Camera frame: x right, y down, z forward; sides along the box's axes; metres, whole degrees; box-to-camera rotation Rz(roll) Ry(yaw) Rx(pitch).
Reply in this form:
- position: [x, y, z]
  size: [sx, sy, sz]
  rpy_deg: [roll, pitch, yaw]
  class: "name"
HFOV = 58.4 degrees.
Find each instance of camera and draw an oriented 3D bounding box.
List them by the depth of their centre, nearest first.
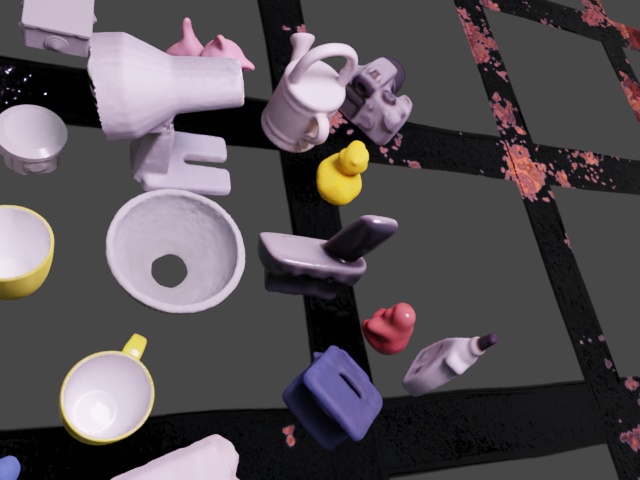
- position: [0.110, -0.265, 1.008]
  size: [0.143, 0.100, 0.137]
  rpy_deg: [45, 53, 1]
  class: "camera"

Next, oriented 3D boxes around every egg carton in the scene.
- position: [-0.146, 0.278, 0.598]
  size: [0.151, 0.069, 0.107]
  rpy_deg: [-16, 72, -33]
  class: "egg carton"

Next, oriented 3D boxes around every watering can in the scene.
- position: [-0.016, -0.233, 0.867]
  size: [0.101, 0.193, 0.173]
  rpy_deg: [-27, 78, -35]
  class: "watering can"

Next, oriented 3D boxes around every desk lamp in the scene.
- position: [-0.190, -0.157, 0.724]
  size: [0.204, 0.213, 0.118]
  rpy_deg: [1, 63, -26]
  class: "desk lamp"

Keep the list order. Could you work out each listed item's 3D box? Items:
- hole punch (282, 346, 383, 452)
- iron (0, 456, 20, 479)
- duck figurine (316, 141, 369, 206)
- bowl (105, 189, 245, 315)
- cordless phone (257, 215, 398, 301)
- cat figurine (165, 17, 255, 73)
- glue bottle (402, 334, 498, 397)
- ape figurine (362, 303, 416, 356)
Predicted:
- position: [0.023, 0.191, 0.720]
  size: [0.108, 0.091, 0.101]
  rpy_deg: [48, 53, 4]
  class: "hole punch"
- position: [-0.347, 0.283, 0.448]
  size: [0.259, 0.141, 0.118]
  rpy_deg: [-31, 80, -36]
  class: "iron"
- position: [0.043, -0.111, 0.898]
  size: [0.078, 0.086, 0.104]
  rpy_deg: [29, 54, -10]
  class: "duck figurine"
- position: [-0.183, 0.024, 0.715]
  size: [0.168, 0.074, 0.167]
  rpy_deg: [12, 59, -21]
  class: "bowl"
- position: [0.007, 0.003, 0.756]
  size: [0.148, 0.184, 0.094]
  rpy_deg: [6, 61, -24]
  class: "cordless phone"
- position: [-0.165, -0.277, 0.862]
  size: [0.128, 0.117, 0.067]
  rpy_deg: [45, 53, 1]
  class: "cat figurine"
- position: [0.178, 0.158, 0.766]
  size: [0.037, 0.173, 0.078]
  rpy_deg: [43, 53, 0]
  class: "glue bottle"
- position: [0.104, 0.117, 0.801]
  size: [0.078, 0.092, 0.076]
  rpy_deg: [5, 62, -25]
  class: "ape figurine"
